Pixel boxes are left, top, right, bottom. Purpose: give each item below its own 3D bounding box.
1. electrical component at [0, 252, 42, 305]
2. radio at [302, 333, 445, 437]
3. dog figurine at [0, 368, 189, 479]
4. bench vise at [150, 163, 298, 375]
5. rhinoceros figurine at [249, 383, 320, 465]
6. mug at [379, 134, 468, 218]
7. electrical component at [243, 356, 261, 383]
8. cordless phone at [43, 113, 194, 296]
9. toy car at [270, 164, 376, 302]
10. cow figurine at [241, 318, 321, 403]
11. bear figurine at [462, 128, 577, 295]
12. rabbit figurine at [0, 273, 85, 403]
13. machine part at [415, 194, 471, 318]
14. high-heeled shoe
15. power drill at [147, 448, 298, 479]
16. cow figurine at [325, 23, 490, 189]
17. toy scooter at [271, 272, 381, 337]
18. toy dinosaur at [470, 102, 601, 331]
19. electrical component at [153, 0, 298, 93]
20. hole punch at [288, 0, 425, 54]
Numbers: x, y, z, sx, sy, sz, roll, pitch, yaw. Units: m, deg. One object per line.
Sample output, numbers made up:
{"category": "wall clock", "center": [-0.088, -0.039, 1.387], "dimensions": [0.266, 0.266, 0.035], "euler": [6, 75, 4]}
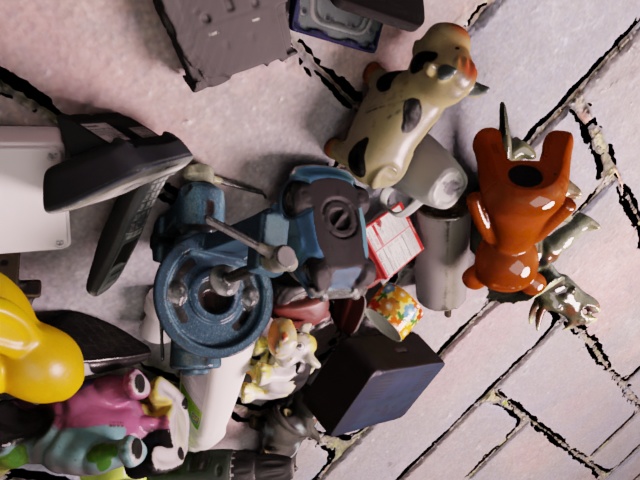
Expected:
{"category": "electrical component", "center": [-0.329, 0.040, 0.526], "dimensions": [0.102, 0.078, 0.045], "euler": [-1, 160, -32]}
{"category": "radio", "center": [0.086, 0.214, 0.814], "dimensions": [0.229, 0.073, 0.131], "euler": [12, 117, -51]}
{"category": "dog figurine", "center": [-0.283, 0.222, 0.616], "dimensions": [0.219, 0.108, 0.191], "euler": [-11, 152, 8]}
{"category": "bench vise", "center": [-0.092, 0.015, 0.515], "dimensions": [0.129, 0.241, 0.223], "euler": [21, 67, -29]}
{"category": "rhinoceros figurine", "center": [-0.052, 0.308, 0.840], "dimensions": [0.112, 0.073, 0.190], "euler": [5, 118, -29]}
{"category": "mug", "center": [0.120, -0.075, 0.659], "dimensions": [0.080, 0.107, 0.109], "euler": [32, 100, -37]}
{"category": "electrical component", "center": [-0.115, 0.184, 0.758], "dimensions": [0.063, 0.021, 0.093], "euler": [-11, 125, -21]}
{"category": "cordless phone", "center": [-0.201, -0.019, 0.499], "dimensions": [0.089, 0.146, 0.184], "euler": [26, 105, -1]}
{"category": "toy car", "center": [-0.001, -0.002, 0.640], "dimensions": [0.109, 0.161, 0.103], "euler": [-2, 166, -33]}
{"category": "cow figurine", "center": [-0.041, 0.152, 0.677], "dimensions": [0.098, 0.068, 0.167], "euler": [5, 146, -22]}
{"category": "bear figurine", "center": [0.241, -0.025, 0.667], "dimensions": [0.120, 0.132, 0.195], "euler": [3, 143, 13]}
{"category": "rabbit figurine", "center": [-0.303, 0.108, 0.480], "dimensions": [0.173, 0.122, 0.162], "euler": [2, 107, -32]}
{"category": "machine part", "center": [0.173, 0.017, 0.767], "dimensions": [0.079, 0.079, 0.242], "euler": [-21, 128, -15]}
{"category": "high-heeled shoe", "center": [-0.327, 0.152, 0.590], "dimensions": [0.248, 0.086, 0.145], "euler": [18, 114, -31]}
{"category": "power drill", "center": [-0.151, 0.393, 0.790], "dimensions": [0.232, 0.086, 0.207], "euler": [2, 123, -2]}
{"category": "cow figurine", "center": [0.096, -0.144, 0.588], "dimensions": [0.085, 0.127, 0.194], "euler": [16, 114, -38]}
{"category": "toy scooter", "center": [0.008, 0.085, 0.728], "dimensions": [0.184, 0.075, 0.135], "euler": [-16, 128, -24]}
{"category": "toy dinosaur", "center": [0.284, -0.011, 0.789], "dimensions": [0.192, 0.131, 0.404], "euler": [-48, 123, 6]}
{"category": "electrical component", "center": [-0.090, -0.217, 0.487], "dimensions": [0.115, 0.058, 0.134], "euler": [-27, 129, -13]}
{"category": "hole punch", "center": [0.033, -0.251, 0.522], "dimensions": [0.142, 0.092, 0.115], "euler": [5, 82, -28]}
